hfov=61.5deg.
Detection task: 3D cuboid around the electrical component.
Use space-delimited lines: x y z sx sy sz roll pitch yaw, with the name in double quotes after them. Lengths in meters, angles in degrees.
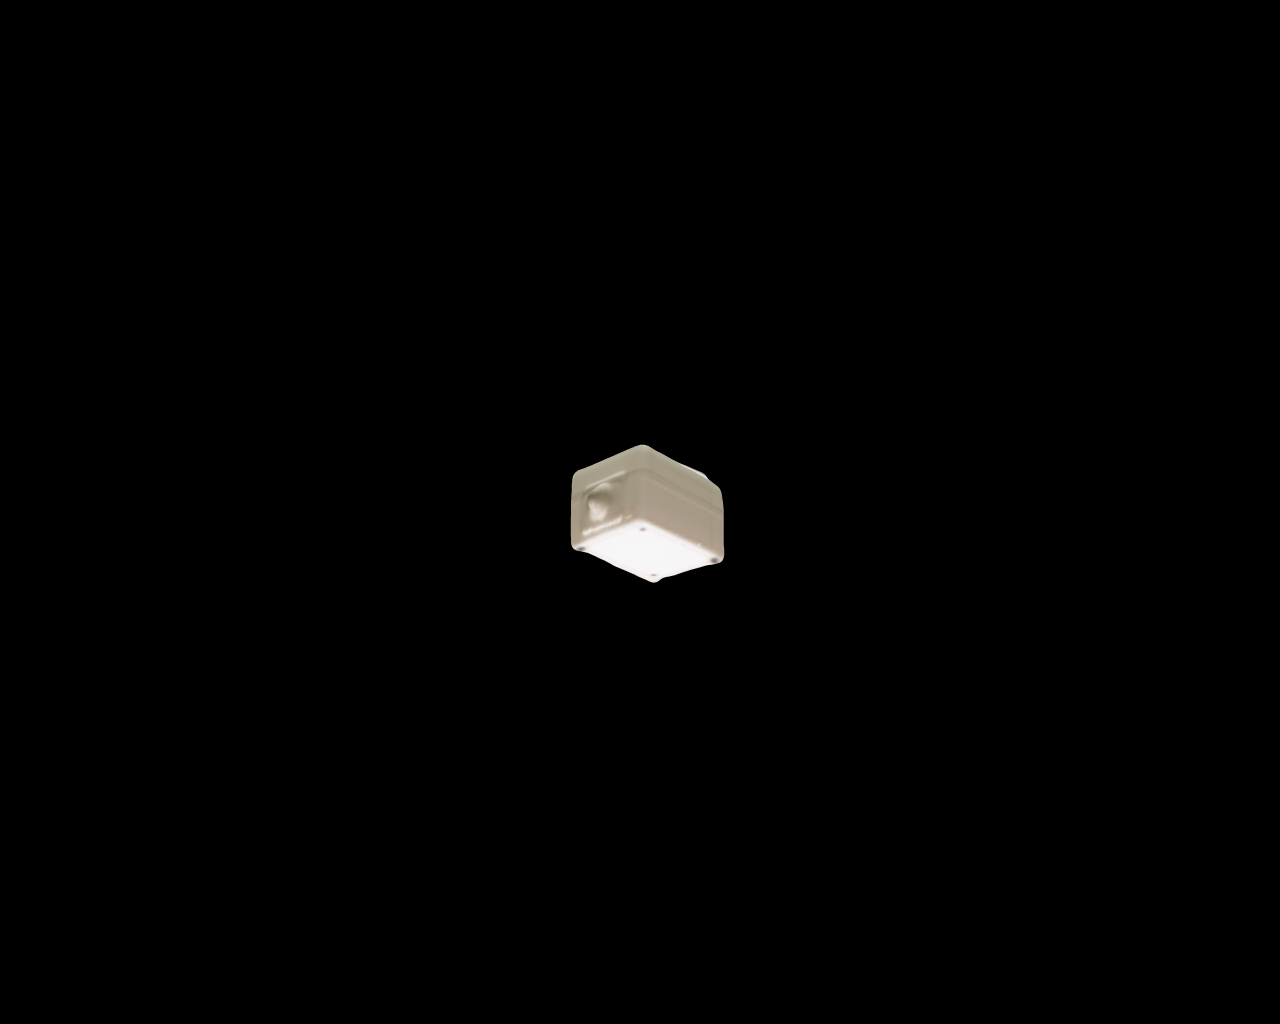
0.001 -0.003 0.650 0.061 0.061 0.096 -21 -33 36 "electrical component"
